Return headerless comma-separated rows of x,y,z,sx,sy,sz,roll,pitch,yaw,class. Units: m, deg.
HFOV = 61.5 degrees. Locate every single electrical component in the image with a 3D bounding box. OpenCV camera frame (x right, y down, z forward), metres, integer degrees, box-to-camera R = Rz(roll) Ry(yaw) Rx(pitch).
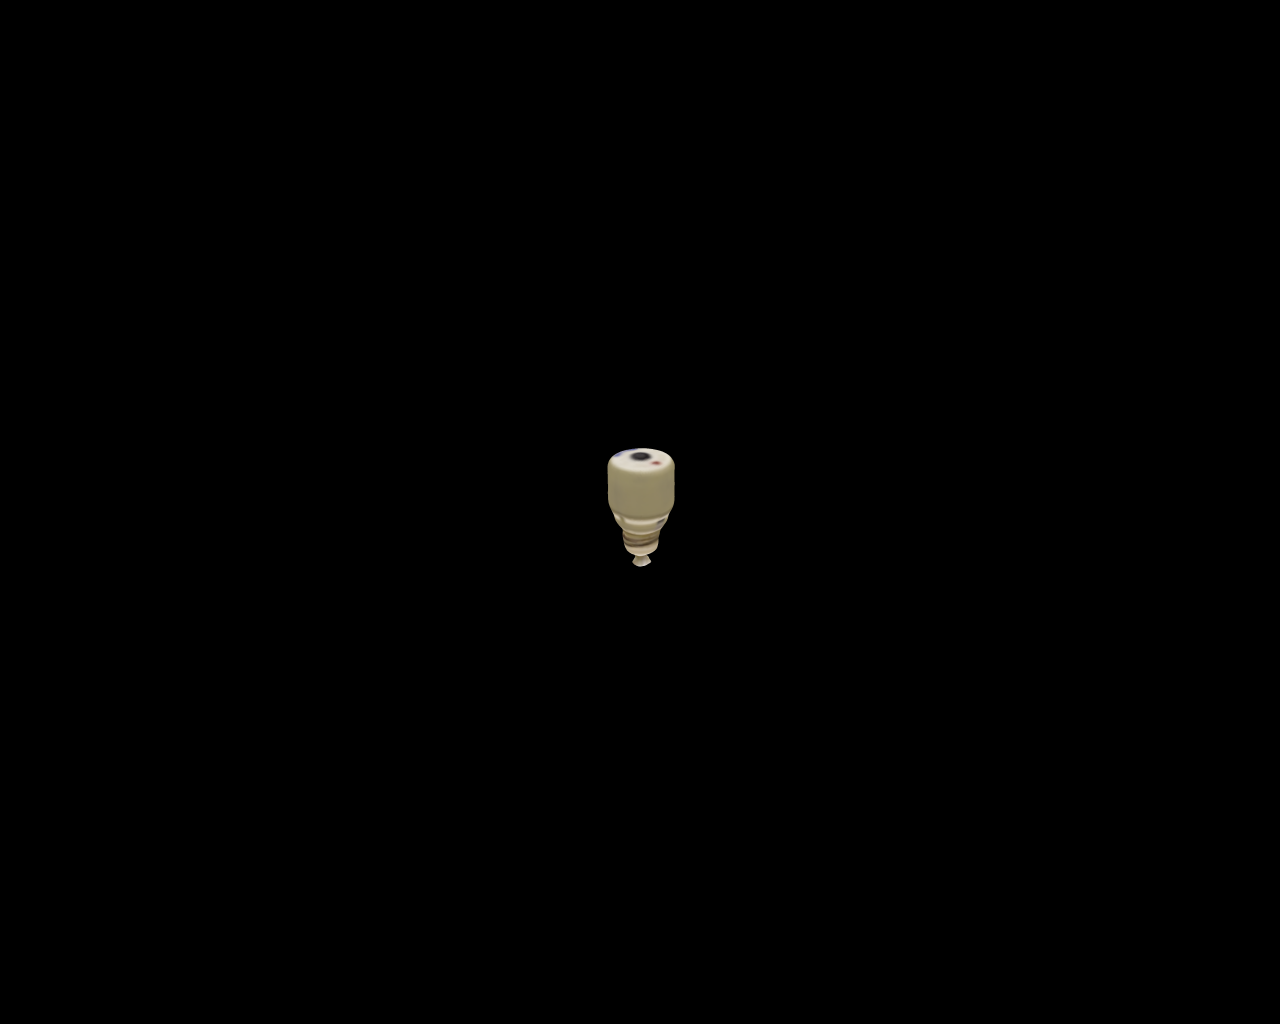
0.001,-0.003,0.650,0.040,0.078,0.040,0,26,0,electrical component
